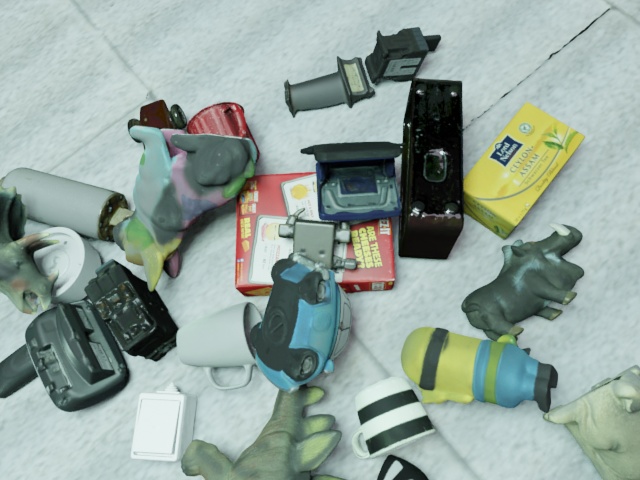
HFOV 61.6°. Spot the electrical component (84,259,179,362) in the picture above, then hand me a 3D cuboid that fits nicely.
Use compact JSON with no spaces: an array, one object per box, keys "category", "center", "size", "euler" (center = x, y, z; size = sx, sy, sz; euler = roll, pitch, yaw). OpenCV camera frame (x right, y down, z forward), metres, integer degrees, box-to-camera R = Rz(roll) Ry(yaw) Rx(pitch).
[{"category":"electrical component","center":[-0.252,0.091,0.723],"size":[0.058,0.114,0.134],"euler":[-35,74,-8]}]

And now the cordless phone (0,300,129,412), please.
[{"category":"cordless phone","center":[-0.370,0.182,0.734],"size":[0.184,0.088,0.147],"euler":[-36,72,5]}]

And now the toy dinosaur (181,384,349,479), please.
[{"category":"toy dinosaur","center":[-0.058,0.293,0.619],"size":[0.199,0.104,0.471],"euler":[-5,52,20]}]

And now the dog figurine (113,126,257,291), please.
[{"category":"dog figurine","center":[-0.185,-0.039,0.727],"size":[0.192,0.108,0.219],"euler":[9,104,6]}]

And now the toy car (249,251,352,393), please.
[{"category":"toy car","center":[-0.013,0.099,0.661],"size":[0.109,0.103,0.161],"euler":[19,96,49]}]

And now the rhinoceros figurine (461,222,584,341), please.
[{"category":"rhinoceros figurine","center":[0.275,0.056,0.711],"size":[0.190,0.073,0.112],"euler":[-38,62,-6]}]

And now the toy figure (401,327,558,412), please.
[{"category":"toy figure","center":[0.189,0.153,0.656],"size":[0.180,0.082,0.089],"euler":[4,115,33]}]

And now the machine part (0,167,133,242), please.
[{"category":"machine part","center":[-0.382,-0.054,0.803],"size":[0.243,0.079,0.079],"euler":[15,74,9]}]

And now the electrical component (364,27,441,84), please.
[{"category":"electrical component","center":[0.135,-0.285,0.831],"size":[0.119,0.075,0.048],"euler":[-8,69,-20]}]

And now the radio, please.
[{"category":"radio","center":[0.150,-0.098,0.737],"size":[0.073,0.131,0.229],"euler":[2,72,4]}]

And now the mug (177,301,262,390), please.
[{"category":"mug","center":[-0.133,0.145,0.718],"size":[0.107,0.080,0.109],"euler":[-12,78,13]}]

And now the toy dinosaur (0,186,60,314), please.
[{"category":"toy dinosaur","center":[-0.529,-0.021,0.760],"size":[0.405,0.131,0.192],"euler":[27,67,32]}]

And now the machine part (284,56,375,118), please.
[{"category":"machine part","center":[0.010,-0.241,0.850],"size":[0.139,0.039,0.084],"euler":[-18,79,-3]}]

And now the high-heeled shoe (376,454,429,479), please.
[{"category":"high-heeled shoe","center":[0.034,0.362,0.615],"size":[0.249,0.086,0.145],"euler":[-30,44,-8]}]

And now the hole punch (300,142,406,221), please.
[{"category":"hole punch","center":[0.047,-0.081,0.691],"size":[0.142,0.116,0.092],"euler":[-6,109,2]}]

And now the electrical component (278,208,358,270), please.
[{"category":"electrical component","center":[-0.003,-0.001,0.694],"size":[0.102,0.045,0.078],"euler":[-1,101,6]}]

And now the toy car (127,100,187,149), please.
[{"category":"toy car","center":[-0.235,-0.118,0.823],"size":[0.089,0.053,0.202],"euler":[-19,75,10]}]

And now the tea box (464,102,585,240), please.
[{"category":"tea box","center":[0.277,-0.097,0.759],"size":[0.098,0.068,0.169],"euler":[36,79,15]}]

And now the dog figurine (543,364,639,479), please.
[{"category":"dog figurine","center":[0.357,0.248,0.588],"size":[0.121,0.172,0.191],"euler":[-32,64,6]}]
